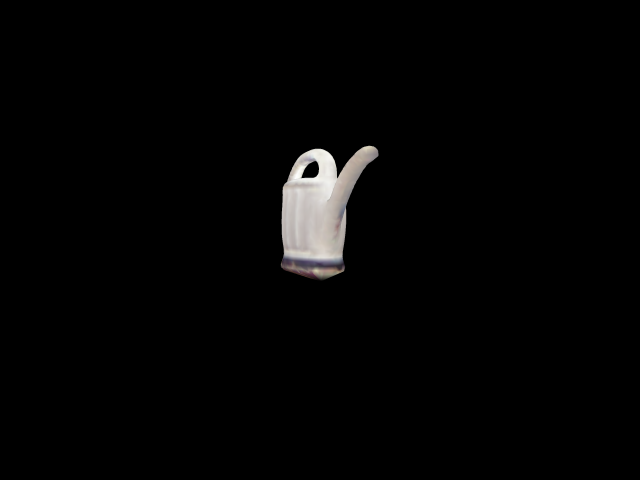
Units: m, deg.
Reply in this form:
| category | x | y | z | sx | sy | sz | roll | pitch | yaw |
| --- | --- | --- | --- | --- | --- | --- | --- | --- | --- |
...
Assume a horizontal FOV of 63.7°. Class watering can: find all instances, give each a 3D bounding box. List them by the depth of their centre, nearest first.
| category | x | y | z | sx | sy | sz | roll | pitch | yaw |
| --- | --- | --- | --- | --- | --- | --- | --- | --- | --- |
| watering can | 0.003 | -0.043 | 0.850 | 0.104 | 0.224 | 0.348 | 0 | 2 | -21 |
